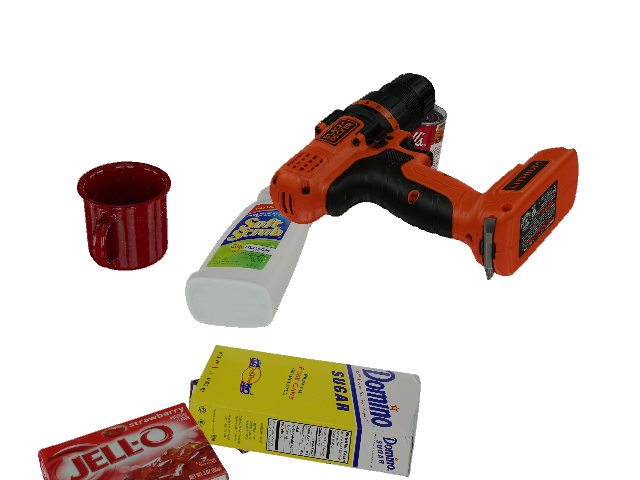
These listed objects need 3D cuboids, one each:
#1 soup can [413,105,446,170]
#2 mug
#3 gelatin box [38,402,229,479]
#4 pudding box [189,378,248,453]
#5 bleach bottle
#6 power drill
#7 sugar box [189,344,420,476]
[{"bbox_3d":[0.092,-0.092,1.137,0.068,0.102,0.068,6,29,-3],"label":"soup can"},{"bbox_3d":[-0.200,-0.017,1.075,0.093,0.081,0.117,8,33,8],"label":"mug"},{"bbox_3d":[-0.103,0.130,0.585,0.089,0.030,0.073,-15,29,-20],"label":"gelatin box"},{"bbox_3d":[-0.059,0.159,1.046,0.113,0.039,0.090,-13,29,-41],"label":"pudding box"},{"bbox_3d":[-0.071,0.001,1.248,0.103,0.068,0.250,4,34,12],"label":"bleach bottle"},{"bbox_3d":[0.084,-0.053,0.766,0.188,0.057,0.184,19,46,32],"label":"power drill"},{"bbox_3d":[-0.010,0.134,0.857,0.176,0.048,0.093,5,25,7],"label":"sugar box"}]
